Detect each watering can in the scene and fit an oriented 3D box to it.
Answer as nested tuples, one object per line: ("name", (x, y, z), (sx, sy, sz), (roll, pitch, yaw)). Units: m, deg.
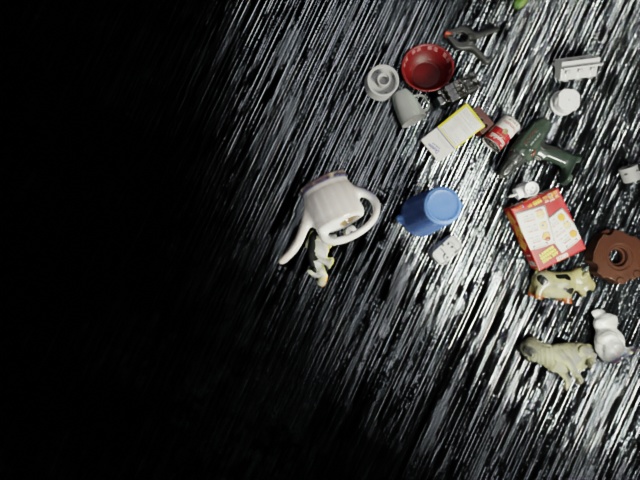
("watering can", (0.005, -0.078, 1.549), (0.348, 0.102, 0.228), (-23, 68, -2))

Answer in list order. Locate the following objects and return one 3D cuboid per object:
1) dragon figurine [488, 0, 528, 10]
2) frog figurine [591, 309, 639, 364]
("dragon figurine", (0.663, -0.823, 1.543), (0.410, 0.242, 0.122), (-31, 88, 1))
("frog figurine", (0.887, 0.297, 1.598), (0.121, 0.137, 0.162), (-49, 60, 27))
